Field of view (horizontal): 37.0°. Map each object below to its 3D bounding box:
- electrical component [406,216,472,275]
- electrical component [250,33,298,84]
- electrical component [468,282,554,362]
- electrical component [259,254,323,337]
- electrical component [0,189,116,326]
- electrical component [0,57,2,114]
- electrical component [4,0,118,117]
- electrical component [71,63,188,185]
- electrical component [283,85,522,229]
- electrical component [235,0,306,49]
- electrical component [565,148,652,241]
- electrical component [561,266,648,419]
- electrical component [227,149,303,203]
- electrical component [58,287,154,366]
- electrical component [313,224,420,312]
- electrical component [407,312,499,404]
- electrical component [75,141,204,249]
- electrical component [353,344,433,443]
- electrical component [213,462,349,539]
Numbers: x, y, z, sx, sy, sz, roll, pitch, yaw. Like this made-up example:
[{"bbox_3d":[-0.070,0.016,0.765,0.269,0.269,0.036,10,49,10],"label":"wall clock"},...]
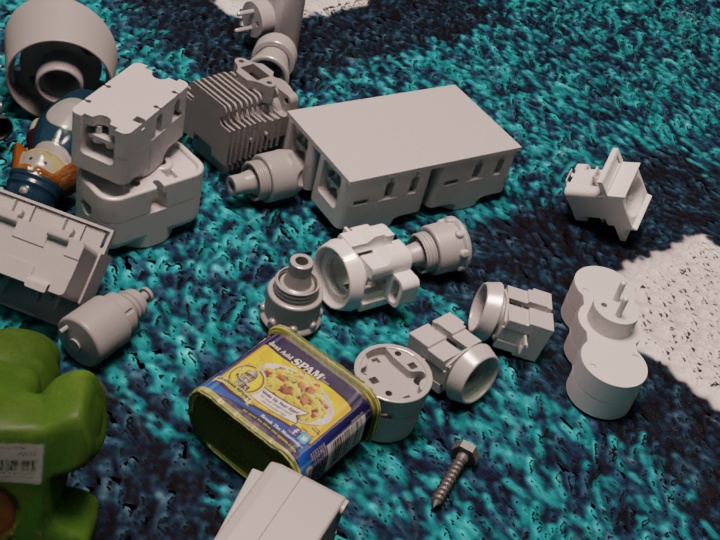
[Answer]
[{"bbox_3d":[0.058,-0.016,0.892,0.062,0.048,0.048,-15,47,-21],"label":"electrical component"},{"bbox_3d":[-0.087,-0.204,1.065,0.045,0.045,0.055,13,39,-1],"label":"electrical component"},{"bbox_3d":[0.118,0.037,0.846,0.055,0.048,0.066,17,39,-8],"label":"electrical component"},{"bbox_3d":[-0.048,0.016,0.806,0.048,0.062,0.048,8,40,-7],"label":"electrical component"},{"bbox_3d":[-0.250,-0.015,0.773,0.121,0.063,0.078,20,81,7],"label":"electrical component"},{"bbox_3d":[-0.348,-0.180,0.947,0.061,0.061,0.096,-1,42,-18],"label":"electrical component"},{"bbox_3d":[-0.264,-0.182,0.946,0.099,0.099,0.064,3,47,-14],"label":"electrical component"},{"bbox_3d":[-0.176,-0.109,0.824,0.050,0.055,0.089,24,41,11],"label":"electrical component"},{"bbox_3d":[0.035,-0.102,0.968,0.186,0.060,0.105,-14,48,-31],"label":"electrical component"},{"bbox_3d":[-0.094,-0.260,1.103,0.079,0.077,0.043,-21,51,-34],"label":"electrical component"},{"bbox_3d":[0.224,-0.069,0.979,0.064,0.081,0.042,8,55,36],"label":"electrical component"},{"bbox_3d":[0.195,0.042,0.839,0.052,0.073,0.138,12,40,-3],"label":"electrical component"},{"bbox_3d":[-0.083,-0.078,0.921,0.062,0.043,0.043,-17,49,-31],"label":"electrical component"},{"bbox_3d":[-0.177,0.036,0.763,0.040,0.040,0.078,30,42,18],"label":"electrical component"},{"bbox_3d":[0.000,0.000,0.845,0.057,0.058,0.078,-15,48,-34],"label":"electrical component"},{"bbox_3d":[0.069,0.067,0.797,0.066,0.048,0.055,-24,45,-37],"label":"electrical component"},{"bbox_3d":[-0.176,-0.058,0.857,0.095,0.059,0.054,-23,53,-36],"label":"electrical component"},{"bbox_3d":[0.019,0.088,0.755,0.055,0.047,0.055,8,40,-7],"label":"electrical component"},{"bbox_3d":[-0.058,0.169,0.627,0.061,0.061,0.096,25,41,12],"label":"electrical component"}]
